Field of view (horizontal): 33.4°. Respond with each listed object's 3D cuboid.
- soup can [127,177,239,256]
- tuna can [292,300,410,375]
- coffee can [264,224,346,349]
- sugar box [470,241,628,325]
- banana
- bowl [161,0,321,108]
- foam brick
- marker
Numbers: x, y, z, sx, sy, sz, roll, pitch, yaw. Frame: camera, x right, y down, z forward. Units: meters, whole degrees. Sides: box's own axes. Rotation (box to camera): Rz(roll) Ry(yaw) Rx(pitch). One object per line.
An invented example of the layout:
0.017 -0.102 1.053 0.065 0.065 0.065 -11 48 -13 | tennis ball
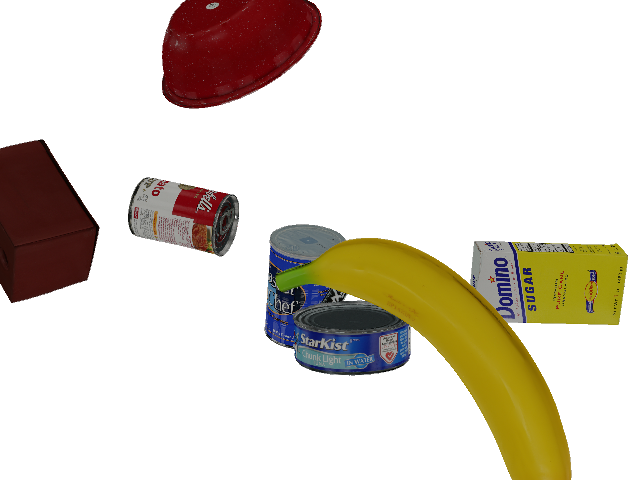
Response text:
-0.147 -0.026 1.151 0.102 0.068 0.068 12 3 15 | soup can
0.023 0.070 0.773 0.086 0.034 0.086 -1 10 0 | tuna can
-0.021 0.062 1.443 0.103 0.140 0.103 4 24 -2 | coffee can
0.269 0.051 1.268 0.176 0.093 0.048 0 19 -4 | sugar box
0.069 0.059 0.563 0.198 0.070 0.037 42 23 11 | banana
-0.083 -0.190 0.958 0.162 0.162 0.055 0 -44 34 | bowl
-0.174 -0.012 0.635 0.051 0.078 0.053 -19 -33 -33 | foam brick
0.013 0.056 1.024 0.020 0.121 0.020 29 -18 11 | marker
